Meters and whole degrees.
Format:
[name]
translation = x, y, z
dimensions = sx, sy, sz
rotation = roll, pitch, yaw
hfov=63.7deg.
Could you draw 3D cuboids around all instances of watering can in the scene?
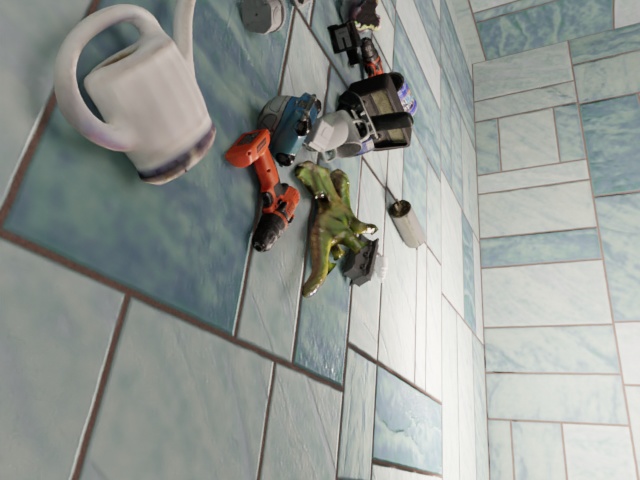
[watering can]
translation = -0.213, -0.220, 0.712
dimensions = 0.220, 0.103, 0.356
rotation = 67, 31, -31

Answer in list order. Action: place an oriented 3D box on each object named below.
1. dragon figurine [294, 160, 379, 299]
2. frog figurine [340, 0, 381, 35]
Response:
[dragon figurine]
translation = 0.003, -0.058, 1.144
dimensions = 0.242, 0.121, 0.416
rotation = 60, 28, -6
[frog figurine]
translation = 0.106, -0.677, 1.514
dimensions = 0.135, 0.122, 0.163
rotation = 45, 8, -40
